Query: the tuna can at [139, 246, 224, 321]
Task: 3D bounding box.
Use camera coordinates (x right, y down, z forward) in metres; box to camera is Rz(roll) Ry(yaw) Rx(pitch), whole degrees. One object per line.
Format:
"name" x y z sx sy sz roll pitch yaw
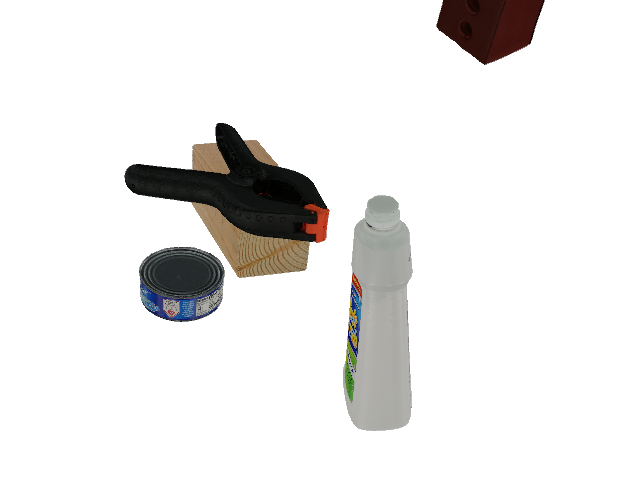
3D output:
"tuna can" -0.141 0.044 1.085 0.086 0.034 0.086 4 35 -3

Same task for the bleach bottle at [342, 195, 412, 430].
"bleach bottle" 0.056 0.063 1.022 0.068 0.251 0.102 -3 37 -3

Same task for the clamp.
"clamp" -0.071 -0.041 0.857 0.120 0.039 0.172 -30 44 -31

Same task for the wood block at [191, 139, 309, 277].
"wood block" -0.090 -0.044 1.327 0.090 0.090 0.206 -6 29 -21

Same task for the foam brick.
"foam brick" 0.123 -0.173 0.747 0.051 0.078 0.053 -30 60 -30
